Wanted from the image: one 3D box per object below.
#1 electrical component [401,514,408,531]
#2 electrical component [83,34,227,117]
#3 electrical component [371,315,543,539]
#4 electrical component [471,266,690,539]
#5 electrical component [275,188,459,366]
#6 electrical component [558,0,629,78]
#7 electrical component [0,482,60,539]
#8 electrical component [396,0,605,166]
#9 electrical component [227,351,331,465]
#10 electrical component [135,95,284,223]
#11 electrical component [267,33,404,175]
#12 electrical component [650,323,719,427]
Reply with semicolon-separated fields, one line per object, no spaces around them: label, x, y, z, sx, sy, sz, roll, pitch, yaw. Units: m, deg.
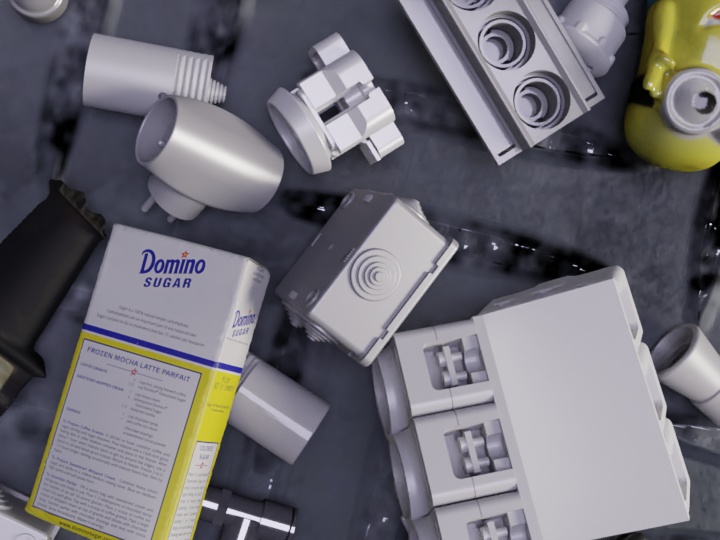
electrical component;0.054;0.182;0.671;0.077;0.044;0.079;-30;95;-7
electrical component;-0.120;-0.112;0.641;0.081;0.043;0.043;9;90;-9
electrical component;0.053;0.115;0.622;0.062;0.089;0.150;-10;69;-7
electrical component;0.138;0.082;0.664;0.089;0.062;0.150;-17;94;20
electrical component;0.000;0.000;0.634;0.048;0.100;0.099;39;86;-19
electrical component;0.150;-0.157;0.681;0.048;0.048;0.062;37;78;-7
electrical component;-0.235;0.168;0.627;0.100;0.048;0.099;28;87;-8
electrical component;0.082;-0.135;0.661;0.079;0.063;0.121;-33;95;-7
electrical component;-0.063;0.078;0.652;0.081;0.043;0.043;33;86;4
electrical component;-0.099;-0.056;0.639;0.077;0.043;0.079;24;126;-37
electrical component;-0.019;-0.094;0.650;0.057;0.058;0.078;-33;95;-9
electrical component;0.224;0.071;0.697;0.065;0.044;0.044;40;85;-12
